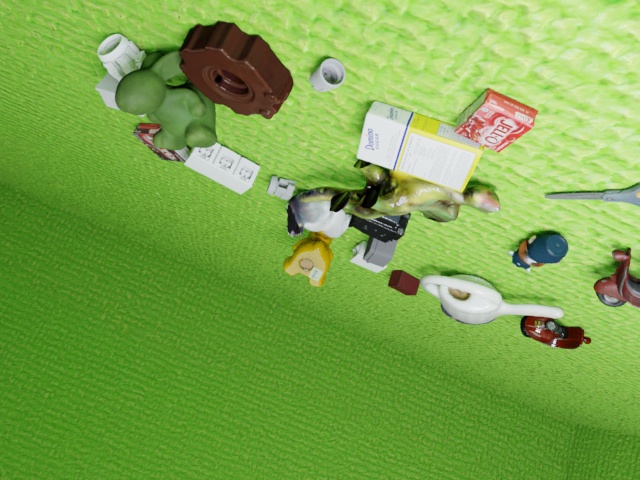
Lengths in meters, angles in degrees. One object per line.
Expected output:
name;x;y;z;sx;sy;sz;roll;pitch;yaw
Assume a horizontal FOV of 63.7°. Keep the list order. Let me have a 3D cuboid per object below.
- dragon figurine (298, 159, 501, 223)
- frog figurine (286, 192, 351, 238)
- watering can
dragon figurine;0.154;-0.069;0.971;0.241;0.123;0.409;22;167;-30
frog figurine;0.004;-0.062;1.232;0.160;0.124;0.135;-10;163;-20
watering can;0.431;0.165;1.335;0.349;0.105;0.221;16;164;21
